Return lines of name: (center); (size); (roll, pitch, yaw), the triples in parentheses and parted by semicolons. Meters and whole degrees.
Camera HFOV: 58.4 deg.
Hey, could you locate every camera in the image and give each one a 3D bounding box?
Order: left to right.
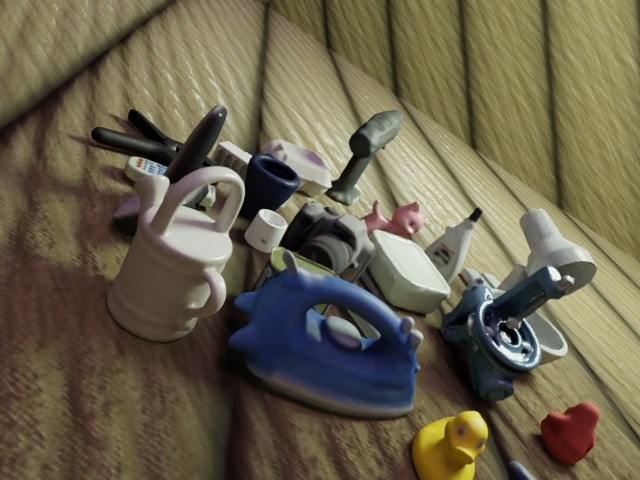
camera: (0.008, 0.003, 0.903); (0.143, 0.100, 0.137); (36, 24, 11)

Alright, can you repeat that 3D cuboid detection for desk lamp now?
desk lamp: (0.414, 0.056, 1.143); (0.118, 0.213, 0.202); (16, 28, -31)

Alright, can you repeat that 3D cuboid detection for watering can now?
watering can: (-0.149, 0.000, 0.604); (0.172, 0.194, 0.101); (36, 24, 11)

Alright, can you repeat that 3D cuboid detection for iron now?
iron: (0.031, 0.112, 0.666); (0.259, 0.141, 0.118); (24, 24, -16)

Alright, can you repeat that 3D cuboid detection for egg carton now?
egg carton: (-0.050, -0.146, 1.165); (0.151, 0.069, 0.107); (16, 28, -31)

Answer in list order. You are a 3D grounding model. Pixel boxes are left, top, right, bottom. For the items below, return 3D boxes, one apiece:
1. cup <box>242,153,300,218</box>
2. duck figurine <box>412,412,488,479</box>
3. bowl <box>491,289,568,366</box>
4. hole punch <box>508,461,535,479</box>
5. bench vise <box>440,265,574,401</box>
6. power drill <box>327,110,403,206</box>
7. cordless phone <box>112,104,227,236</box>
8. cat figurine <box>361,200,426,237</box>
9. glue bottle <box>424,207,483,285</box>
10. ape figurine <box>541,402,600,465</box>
cup: (-0.095, -0.089, 0.968); (0.092, 0.095, 0.117); (19, 26, -26)
duck figurine: (0.157, 0.230, 0.653); (0.077, 0.086, 0.105); (33, 24, 4)
bowl: (0.346, 0.167, 1.017); (0.168, 0.074, 0.167); (26, 24, -12)
hole punch: (0.233, 0.298, 0.606); (0.101, 0.091, 0.108); (15, 28, -32)
bench vise: (0.276, 0.105, 0.875); (0.122, 0.219, 0.207); (13, 29, -35)
power drill: (0.097, -0.185, 1.244); (0.075, 0.208, 0.230); (34, 24, 7)
cordless phone: (-0.186, -0.092, 0.752); (0.094, 0.185, 0.147); (26, 24, -11)
cat figurine: (0.148, -0.038, 1.129); (0.128, 0.117, 0.067); (22, 25, -19)
glue bottle: (0.258, 0.008, 1.102); (0.078, 0.173, 0.037); (41, 25, 21)
ape figurine: (0.364, 0.269, 0.818); (0.077, 0.092, 0.076); (37, 24, 13)
